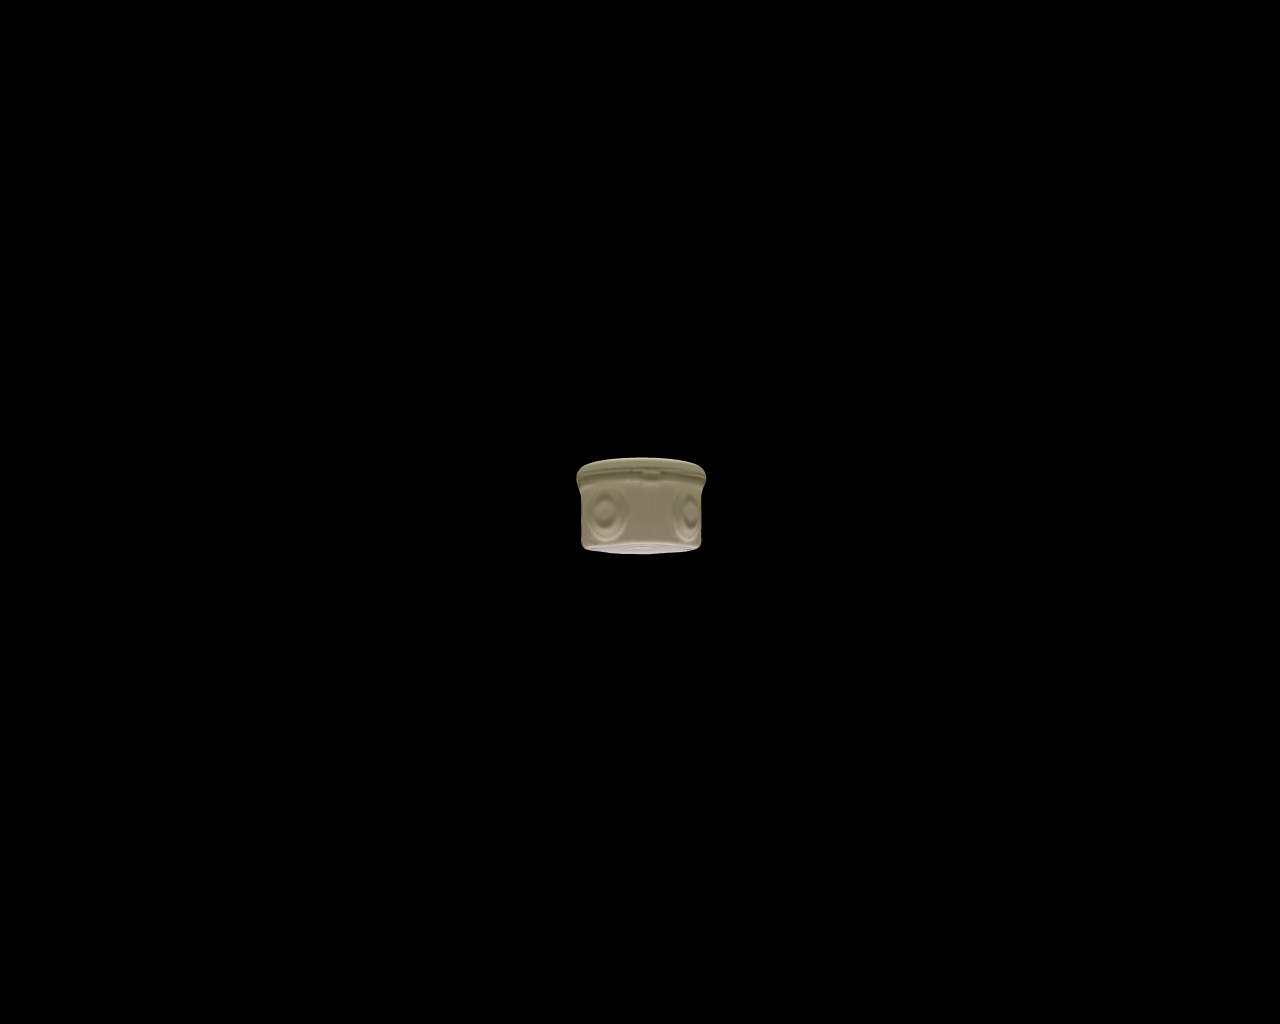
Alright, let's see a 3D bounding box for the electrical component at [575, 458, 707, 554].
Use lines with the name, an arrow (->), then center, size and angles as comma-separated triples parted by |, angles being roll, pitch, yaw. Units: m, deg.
electrical component -> 0.001, -0.003, 0.650 | 0.080, 0.051, 0.080 | 0, -7, 0
